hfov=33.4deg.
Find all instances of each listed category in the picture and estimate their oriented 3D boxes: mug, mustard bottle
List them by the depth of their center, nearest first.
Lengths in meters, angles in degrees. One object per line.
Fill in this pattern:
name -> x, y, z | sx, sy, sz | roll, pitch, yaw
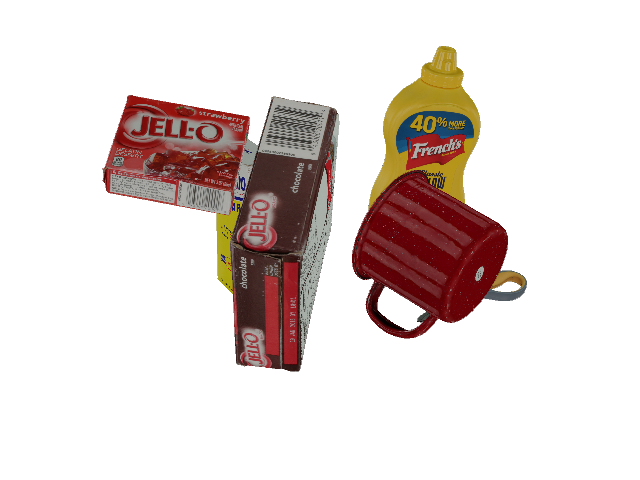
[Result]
mug -> 0.077, 0.018, 0.784 | 0.082, 0.117, 0.093 | 32, 6, 27
mustard bottle -> 0.109, -0.100, 1.067 | 0.096, 0.192, 0.058 | 3, 27, -11

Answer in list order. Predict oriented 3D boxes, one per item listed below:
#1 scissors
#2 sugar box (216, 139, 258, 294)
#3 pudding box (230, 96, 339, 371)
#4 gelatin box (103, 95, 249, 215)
scissors -> 0.166, 0.054, 1.287 | 0.201, 0.016, 0.096 | -8, 39, -36
sugar box -> -0.084, -0.020, 1.212 | 0.048, 0.176, 0.093 | -14, 27, -26
pudding box -> -0.018, -0.004, 0.547 | 0.039, 0.113, 0.090 | 9, -44, 6
gelatin box -> -0.098, -0.060, 0.738 | 0.089, 0.073, 0.030 | 11, -40, -3
